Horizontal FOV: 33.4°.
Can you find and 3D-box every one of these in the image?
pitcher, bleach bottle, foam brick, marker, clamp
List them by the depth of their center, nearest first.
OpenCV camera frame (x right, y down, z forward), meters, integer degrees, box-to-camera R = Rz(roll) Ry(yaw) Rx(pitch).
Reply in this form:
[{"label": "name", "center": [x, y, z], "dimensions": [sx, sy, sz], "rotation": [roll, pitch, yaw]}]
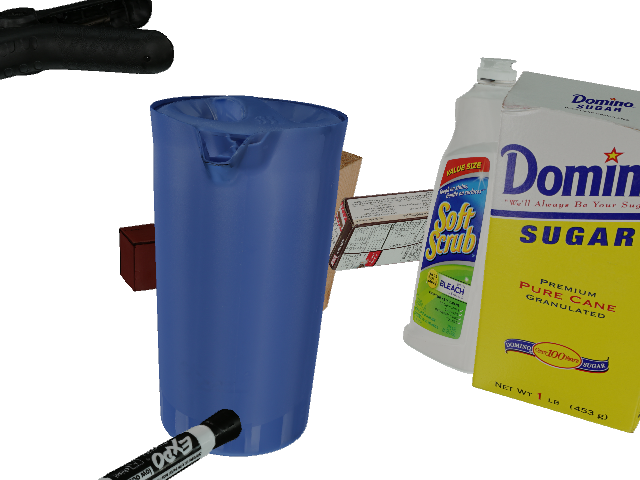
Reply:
[{"label": "marker", "center": [-0.081, 0.115, 0.562], "dimensions": [0.020, 0.020, 0.120], "rotation": [0, 12, 32]}, {"label": "clamp", "center": [-0.174, -0.124, 0.646], "dimensions": [0.171, 0.039, 0.120], "rotation": [-3, 21, -5]}, {"label": "pitcher", "center": [-0.053, 0.019, 0.760], "dimensions": [0.148, 0.243, 0.145], "rotation": [-8, 20, -36]}, {"label": "bleach bottle", "center": [0.127, -0.024, 0.879], "dimensions": [0.067, 0.251, 0.103], "rotation": [-4, 16, -32]}, {"label": "foam brick", "center": [-0.158, 0.014, 1.070], "dimensions": [0.078, 0.051, 0.053], "rotation": [-8, 21, -25]}]

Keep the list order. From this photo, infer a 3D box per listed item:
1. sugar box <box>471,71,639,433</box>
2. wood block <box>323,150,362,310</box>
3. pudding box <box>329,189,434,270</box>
[{"label": "sugar box", "center": [0.132, 0.009, 0.544], "dimensions": [0.093, 0.176, 0.048], "rotation": [14, 37, 21]}, {"label": "wood block", "center": [-0.025, -0.011, 1.306], "dimensions": [0.090, 0.206, 0.090], "rotation": [20, 22, 16]}, {"label": "pudding box", "center": [0.068, -0.011, 1.102], "dimensions": [0.113, 0.039, 0.090], "rotation": [-8, -30, -21]}]
